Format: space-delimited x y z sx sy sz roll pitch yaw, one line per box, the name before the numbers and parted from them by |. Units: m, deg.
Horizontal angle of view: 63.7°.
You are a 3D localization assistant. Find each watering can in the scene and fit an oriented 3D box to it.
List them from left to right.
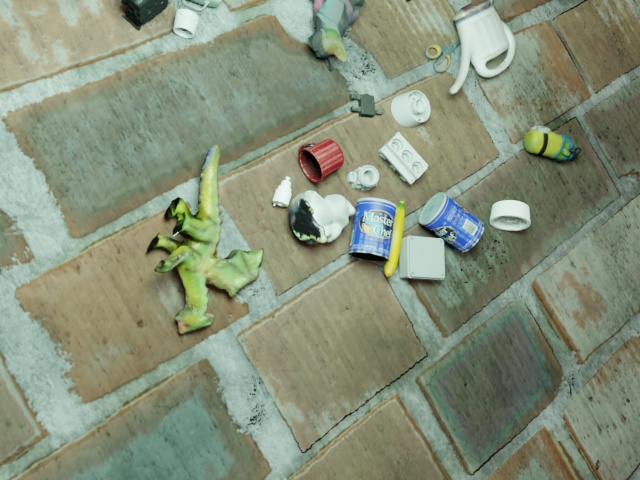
watering can | 0.459 -0.577 1.513 0.352 0.103 0.222 -35 103 -30

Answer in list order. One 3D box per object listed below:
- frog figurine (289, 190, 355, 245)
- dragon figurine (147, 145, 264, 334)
frog figurine | 0.004 -0.063 1.258 0.138 0.120 0.162 49 38 5
dragon figurine | -0.234 0.012 1.160 0.240 0.122 0.416 35 70 -30
